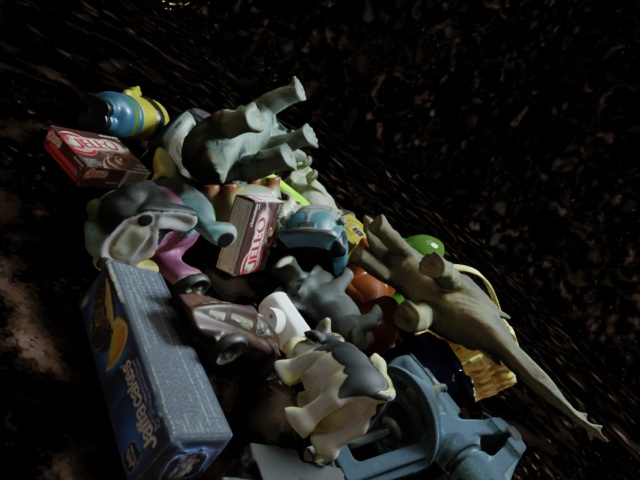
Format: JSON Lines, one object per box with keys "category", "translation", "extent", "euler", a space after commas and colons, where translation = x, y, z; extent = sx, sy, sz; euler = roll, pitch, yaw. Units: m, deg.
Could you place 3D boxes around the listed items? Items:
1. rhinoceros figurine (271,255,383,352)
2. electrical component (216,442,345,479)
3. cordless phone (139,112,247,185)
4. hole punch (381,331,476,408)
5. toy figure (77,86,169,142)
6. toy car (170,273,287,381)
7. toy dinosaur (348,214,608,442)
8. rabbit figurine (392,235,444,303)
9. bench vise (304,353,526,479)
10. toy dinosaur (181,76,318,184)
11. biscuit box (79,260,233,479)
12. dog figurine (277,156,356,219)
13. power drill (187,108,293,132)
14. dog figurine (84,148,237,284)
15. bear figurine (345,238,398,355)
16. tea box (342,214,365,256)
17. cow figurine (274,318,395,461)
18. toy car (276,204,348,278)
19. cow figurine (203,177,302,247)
{"category": "rhinoceros figurine", "translation": [0.002, 0.091, 0.768], "extent": [0.112, 0.073, 0.190], "euler": [-20, 48, -31]}
{"category": "electrical component", "translation": [-0.026, 0.225, 0.418], "extent": [0.134, 0.058, 0.115], "euler": [25, 19, -39]}
{"category": "cordless phone", "translation": [-0.196, -0.111, 0.887], "extent": [0.184, 0.089, 0.147], "euler": [40, 28, -18]}
{"category": "hole punch", "translation": [0.136, 0.195, 0.746], "extent": [0.092, 0.115, 0.142], "euler": [24, 20, -20]}
{"category": "toy figure", "translation": [-0.317, -0.198, 0.881], "extent": [0.089, 0.082, 0.180], "euler": [45, 13, -2]}
{"category": "toy car", "translation": [-0.084, 0.091, 0.555], "extent": [0.089, 0.053, 0.202], "euler": [55, -2, 25]}
{"category": "toy dinosaur", "translation": [0.185, 0.091, 0.753], "extent": [0.198, 0.105, 0.472], "euler": [27, 16, -38]}
{"category": "rabbit figurine", "translation": [0.163, 0.049, 1.072], "extent": [0.159, 0.170, 0.121], "euler": [34, 17, -19]}
{"category": "bench vise", "translation": [0.098, 0.228, 0.582], "extent": [0.240, 0.128, 0.224], "euler": [-1, 48, -34]}
{"category": "toy dinosaur", "translation": [-0.122, -0.133, 0.764], "extent": [0.131, 0.192, 0.405], "euler": [66, 26, -9]}
{"category": "biscuit box", "translation": [-0.149, 0.107, 0.463], "extent": [0.062, 0.059, 0.203], "euler": [23, 22, -47]}
{"category": "dog figurine", "translation": [-0.009, -0.080, 1.216], "extent": [0.190, 0.121, 0.172], "euler": [45, 14, -34]}
{"category": "power drill", "translation": [-0.158, -0.216, 1.152], "extent": [0.232, 0.086, 0.207], "euler": [36, -25, -33]}
{"category": "dog figurine", "translation": [-0.208, -0.042, 0.663], "extent": [0.191, 0.108, 0.219], "euler": [19, 21, -43]}
{"category": "bear figurine", "translation": [0.093, 0.098, 0.882], "extent": [0.120, 0.132, 0.196], "euler": [32, 12, -14]}
{"category": "tea box", "translation": [0.033, 0.011, 1.031], "extent": [0.068, 0.098, 0.169], "euler": [41, 15, 8]}
{"category": "cow figurine", "translation": [0.011, 0.125, 0.524], "extent": [0.068, 0.098, 0.167], "euler": [54, 2, -20]}
{"category": "toy car", "translation": [-0.002, -0.003, 0.857], "extent": [0.161, 0.109, 0.103], "euler": [67, 29, -59]}
{"category": "cow figurine", "translation": [-0.096, -0.039, 0.881], "extent": [0.086, 0.127, 0.195], "euler": [6, 12, 36]}
